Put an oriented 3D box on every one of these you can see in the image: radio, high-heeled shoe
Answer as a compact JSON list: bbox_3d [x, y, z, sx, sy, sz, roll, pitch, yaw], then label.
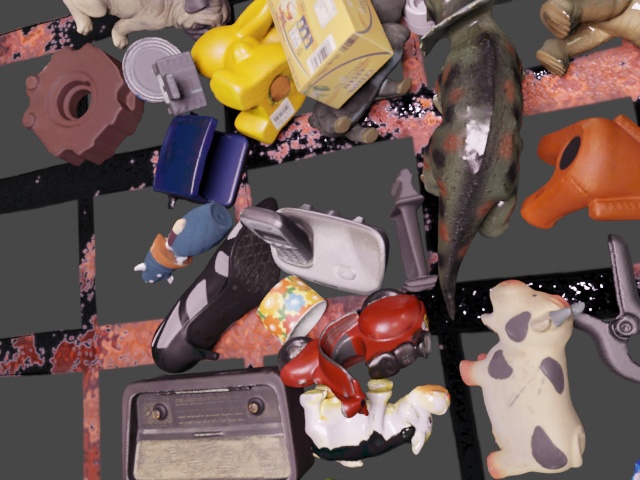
[{"bbox_3d":[-0.129,0.228,0.661,0.230,0.073,0.131,-8,81,14],"label":"radio"},{"bbox_3d":[-0.137,0.058,0.707,0.145,0.086,0.248,0,61,47],"label":"high-heeled shoe"}]

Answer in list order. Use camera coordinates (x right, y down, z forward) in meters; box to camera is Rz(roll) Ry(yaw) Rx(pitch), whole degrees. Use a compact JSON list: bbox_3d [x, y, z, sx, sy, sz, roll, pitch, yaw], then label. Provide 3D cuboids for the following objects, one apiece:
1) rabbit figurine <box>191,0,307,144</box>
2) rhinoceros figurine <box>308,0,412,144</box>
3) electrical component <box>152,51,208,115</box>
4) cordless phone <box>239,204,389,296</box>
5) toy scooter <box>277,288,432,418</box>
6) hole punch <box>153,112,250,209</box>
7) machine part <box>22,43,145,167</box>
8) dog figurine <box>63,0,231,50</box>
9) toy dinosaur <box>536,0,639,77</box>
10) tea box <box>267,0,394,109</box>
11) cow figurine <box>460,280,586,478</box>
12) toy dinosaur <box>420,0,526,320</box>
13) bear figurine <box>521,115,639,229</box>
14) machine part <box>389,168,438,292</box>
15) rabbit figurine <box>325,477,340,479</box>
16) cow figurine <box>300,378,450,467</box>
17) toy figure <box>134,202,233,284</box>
[{"bbox_3d":[-0.099,-0.235,0.699,0.173,0.121,0.162,33,89,33],"label":"rabbit figurine"},{"bbox_3d":[0.053,-0.211,0.660,0.112,0.073,0.190,44,114,43],"label":"rhinoceros figurine"},{"bbox_3d":[-0.180,-0.202,0.693,0.048,0.119,0.074,-22,106,-17],"label":"electrical component"},{"bbox_3d":[-0.001,-0.001,0.599,0.147,0.184,0.088,15,82,18],"label":"cordless phone"},{"bbox_3d":[0.049,0.126,0.578,0.184,0.135,0.075,-24,114,-8],"label":"toy scooter"},{"bbox_3d":[-0.171,-0.107,0.715,0.116,0.092,0.142,13,90,21],"label":"hole punch"},{"bbox_3d":[-0.351,-0.200,0.795,0.180,0.056,0.179,-2,82,14],"label":"machine part"},{"bbox_3d":[-0.234,-0.338,0.725,0.191,0.172,0.121,5,95,24],"label":"dog figurine"},{"bbox_3d":[0.330,-0.272,0.588,0.471,0.105,0.198,43,88,8],"label":"toy dinosaur"},{"bbox_3d":[0.006,-0.249,0.613,0.098,0.068,0.170,-36,57,37],"label":"tea box"},{"bbox_3d":[0.218,0.137,0.554,0.127,0.085,0.195,-21,75,37],"label":"cow figurine"},{"bbox_3d":[0.161,-0.120,0.566,0.131,0.192,0.404,-2,81,18],"label":"toy dinosaur"},{"bbox_3d":[0.337,-0.053,0.559,0.196,0.132,0.120,19,76,-5],"label":"bear figurine"},{"bbox_3d":[0.105,-0.009,0.627,0.039,0.084,0.139,-7,81,-9],"label":"machine part"},{"bbox_3d":[0.057,0.315,0.568,0.159,0.170,0.121,-22,70,55],"label":"rabbit figurine"},{"bbox_3d":[0.066,0.210,0.611,0.167,0.068,0.098,-6,86,18],"label":"cow figurine"},{"bbox_3d":[-0.181,0.007,0.711,0.154,0.058,0.064,-32,111,25],"label":"toy figure"}]
